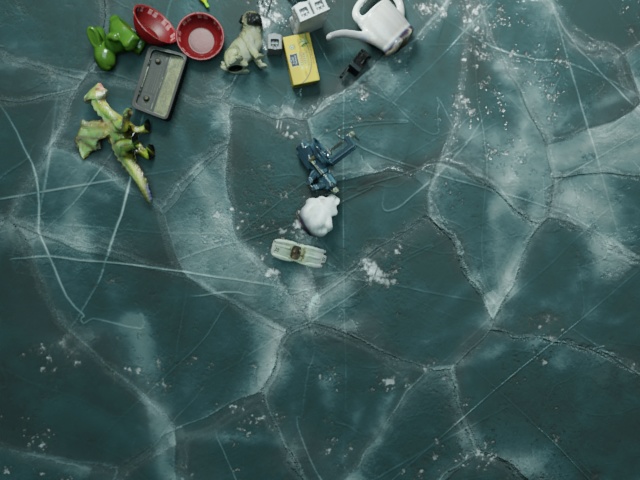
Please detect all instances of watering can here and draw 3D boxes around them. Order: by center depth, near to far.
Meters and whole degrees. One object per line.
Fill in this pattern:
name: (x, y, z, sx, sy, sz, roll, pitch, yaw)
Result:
watering can: (0.192, -0.737, 1.804, 0.223, 0.103, 0.352, 45, 70, -6)

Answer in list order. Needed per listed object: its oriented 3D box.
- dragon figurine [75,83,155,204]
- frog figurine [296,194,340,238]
dragon figurine: (-0.699, -0.320, 1.730, 0.242, 0.123, 0.407, -1, 100, 10)
frog figurine: (0.006, -0.091, 1.813, 0.159, 0.122, 0.138, -33, 78, 7)
